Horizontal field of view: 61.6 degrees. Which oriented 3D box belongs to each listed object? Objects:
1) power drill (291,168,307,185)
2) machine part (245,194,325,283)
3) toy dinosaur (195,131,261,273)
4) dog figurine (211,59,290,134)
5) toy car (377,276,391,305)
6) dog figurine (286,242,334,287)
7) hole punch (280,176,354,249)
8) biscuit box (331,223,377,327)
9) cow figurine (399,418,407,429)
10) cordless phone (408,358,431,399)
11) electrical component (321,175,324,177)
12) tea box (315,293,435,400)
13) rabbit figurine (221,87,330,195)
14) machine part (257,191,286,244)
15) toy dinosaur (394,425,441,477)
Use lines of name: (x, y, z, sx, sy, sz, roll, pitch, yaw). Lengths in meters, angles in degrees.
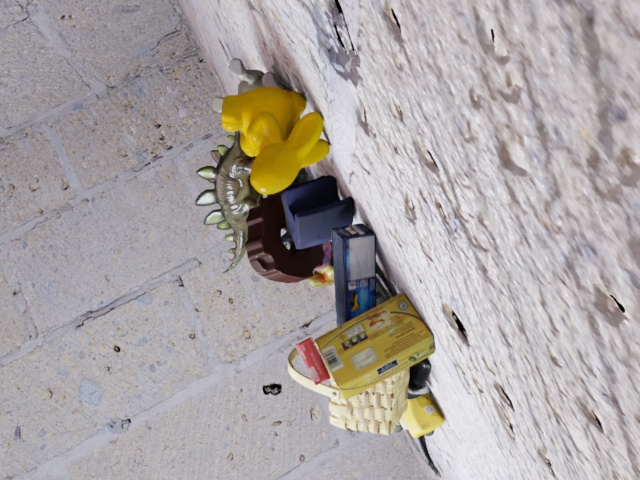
power drill: (-0.076, -0.148, 1.330, 0.207, 0.086, 0.232, 140, 121, -78)
machine part: (-0.063, -0.002, 1.036, 0.056, 0.179, 0.179, -16, 105, 45)
toy dinosaur: (-0.210, -0.105, 1.369, 0.105, 0.199, 0.470, -73, -16, -60)
dog figurine: (-0.090, -0.259, 1.026, 0.172, 0.121, 0.190, 44, -160, 7)
toy car: (0.108, 0.107, 1.002, 0.202, 0.056, 0.073, 59, 174, 38)
dog figurine: (-0.002, -0.004, 1.213, 0.219, 0.191, 0.109, -61, 37, 32)
hole punch: (0.000, -0.038, 0.952, 0.092, 0.142, 0.115, -129, 24, -51)
biscuit box: (0.060, 0.076, 0.926, 0.063, 0.059, 0.202, -134, 37, -62)
cow figurine: (0.153, 0.365, 1.234, 0.068, 0.098, 0.167, 6, -132, -43)
cordless phone: (0.166, 0.234, 1.078, 0.184, 0.089, 0.147, 91, 154, -56)
electrical component: (0.005, -0.086, 1.082, 0.074, 0.048, 0.119, 65, 176, -19)
tea box: (0.089, 0.171, 0.872, 0.068, 0.170, 0.098, 71, 173, -53)
rabbit figurine: (-0.067, -0.149, 0.857, 0.121, 0.162, 0.173, 73, -169, -59)
machine part: (-0.096, -0.043, 1.250, 0.079, 0.079, 0.243, 60, 170, 27)
toy dinosaur: (0.186, 0.368, 1.330, 0.405, 0.131, 0.191, 48, 167, 47)
